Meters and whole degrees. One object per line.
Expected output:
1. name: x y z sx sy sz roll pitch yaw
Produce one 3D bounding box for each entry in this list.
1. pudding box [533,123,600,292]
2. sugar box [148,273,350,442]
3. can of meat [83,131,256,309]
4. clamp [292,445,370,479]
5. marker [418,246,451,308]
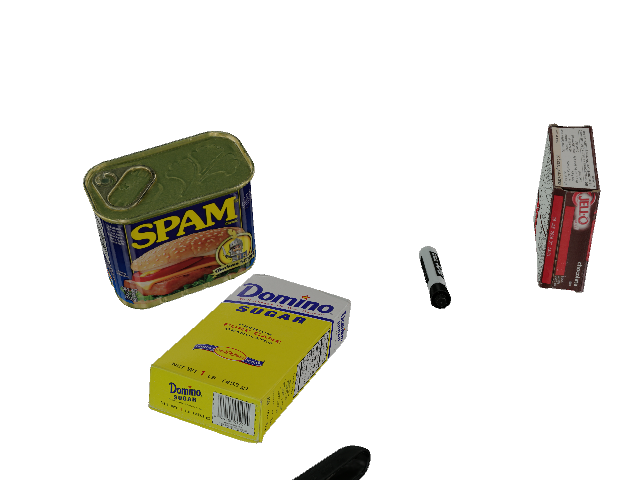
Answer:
1. pudding box: 0.191 -0.028 0.830 0.039 0.090 0.113 5 32 5
2. sugar box: -0.050 0.086 0.838 0.093 0.048 0.176 15 29 17
3. can of meat: -0.092 -0.011 0.679 0.102 0.084 0.057 -18 48 -17
4. clamp: -0.052 0.187 0.638 0.210 0.036 0.164 -4 29 1
5. marker: 0.109 0.035 1.018 0.020 0.020 0.121 0 20 0
